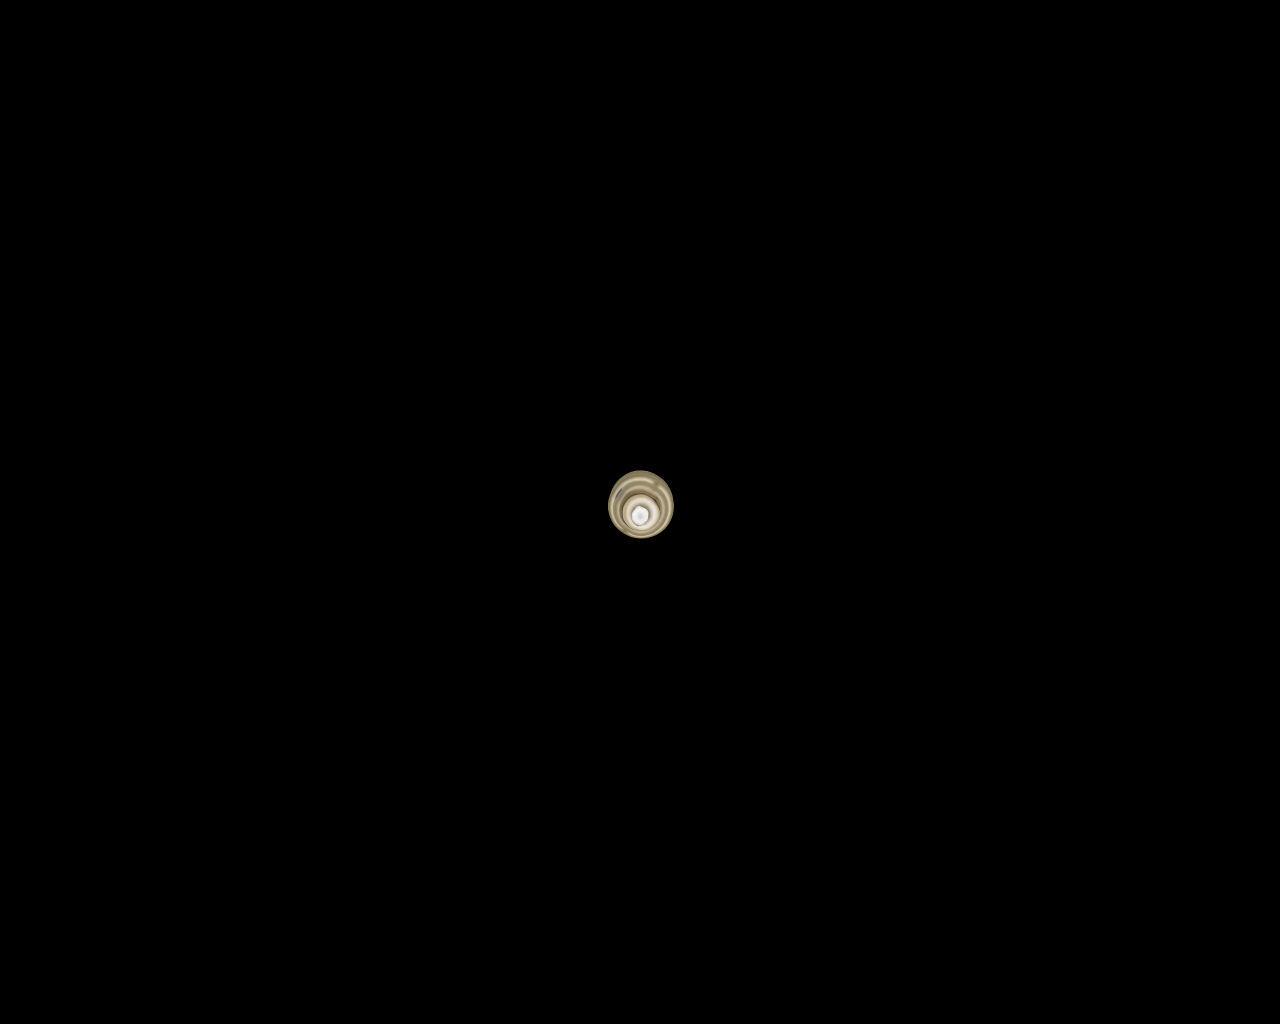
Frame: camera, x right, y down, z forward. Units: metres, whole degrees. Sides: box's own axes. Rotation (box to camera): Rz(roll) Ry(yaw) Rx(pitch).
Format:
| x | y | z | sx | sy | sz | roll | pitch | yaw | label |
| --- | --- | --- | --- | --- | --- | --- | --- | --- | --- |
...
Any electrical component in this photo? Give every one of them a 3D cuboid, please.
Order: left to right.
| x | y | z | sx | sy | sz | roll | pitch | yaw | label |
| --- | --- | --- | --- | --- | --- | --- | --- | --- | --- |
| 0.001 | -0.003 | 0.650 | 0.040 | 0.040 | 0.078 | 0 | 8 | 0 | electrical component |
